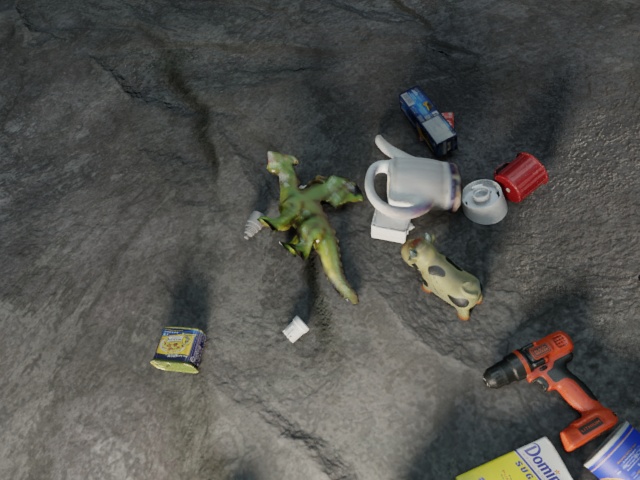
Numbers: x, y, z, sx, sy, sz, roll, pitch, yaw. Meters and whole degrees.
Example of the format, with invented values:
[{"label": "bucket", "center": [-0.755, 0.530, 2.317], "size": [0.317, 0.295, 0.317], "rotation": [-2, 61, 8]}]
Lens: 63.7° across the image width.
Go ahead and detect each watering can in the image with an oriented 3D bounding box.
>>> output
[{"label": "watering can", "center": [0.221, -0.159, 1.226], "size": [0.224, 0.101, 0.356], "rotation": [6, 39, 3]}]

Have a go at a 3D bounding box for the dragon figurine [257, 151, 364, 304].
[{"label": "dragon figurine", "center": [0.004, -0.061, 1.221], "size": [0.413, 0.120, 0.245], "rotation": [42, 73, 14]}]
